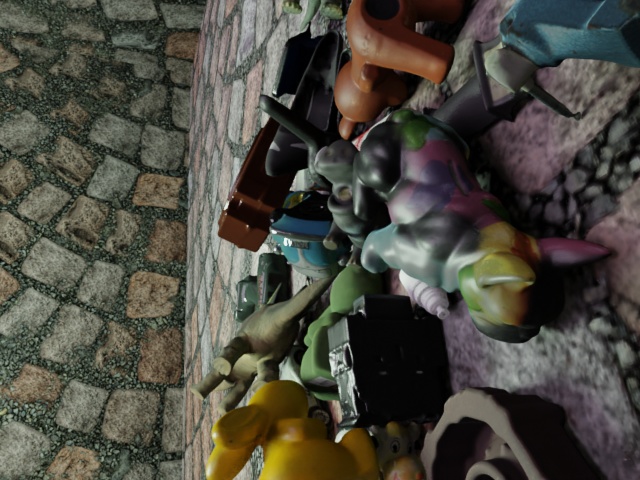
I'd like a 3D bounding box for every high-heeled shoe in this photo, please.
[{"bbox_3d":[-0.014,-0.205,0.791,0.249,0.086,0.145,-55,-30,-45],"label":"high-heeled shoe"}]

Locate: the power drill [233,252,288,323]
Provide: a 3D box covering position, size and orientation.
[{"bbox_3d":[-0.126,0.145,1.135,0.207,0.086,0.232,159,116,-72],"label":"power drill"}]

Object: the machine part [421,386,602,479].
[{"bbox_3d":[0.147,0.208,0.425,0.179,0.056,0.179,-177,90,-69],"label":"machine part"}]

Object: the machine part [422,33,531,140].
[{"bbox_3d":[0.149,-0.136,0.520,0.139,0.039,0.084,137,126,-59],"label":"machine part"}]

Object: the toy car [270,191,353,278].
[{"bbox_3d":[-0.002,-0.002,0.736,0.162,0.109,0.102,-47,-37,-63],"label":"toy car"}]

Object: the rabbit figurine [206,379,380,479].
[{"bbox_3d":[-0.041,0.227,0.584,0.173,0.162,0.121,-118,33,-52],"label":"rabbit figurine"}]

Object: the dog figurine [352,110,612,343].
[{"bbox_3d":[0.124,-0.019,0.455,0.219,0.108,0.191,-161,62,-65],"label":"dog figurine"}]

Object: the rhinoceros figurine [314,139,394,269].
[{"bbox_3d":[0.051,-0.037,0.610,0.190,0.073,0.112,51,-133,-55],"label":"rhinoceros figurine"}]

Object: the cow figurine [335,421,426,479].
[{"bbox_3d":[0.070,0.234,0.616,0.167,0.068,0.098,136,140,-60],"label":"cow figurine"}]

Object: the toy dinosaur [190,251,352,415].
[{"bbox_3d":[-0.091,0.162,0.898,0.471,0.105,0.198,-40,13,43],"label":"toy dinosaur"}]

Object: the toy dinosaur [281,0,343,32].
[{"bbox_3d":[0.014,-0.470,0.853,0.405,0.131,0.192,-152,80,-72],"label":"toy dinosaur"}]

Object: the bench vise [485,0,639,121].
[{"bbox_3d":[0.158,-0.223,0.366,0.241,0.129,0.223,53,129,36],"label":"bench vise"}]

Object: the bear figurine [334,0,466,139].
[{"bbox_3d":[0.082,-0.199,0.635,0.195,0.132,0.120,88,-164,-68],"label":"bear figurine"}]

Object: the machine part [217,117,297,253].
[{"bbox_3d":[-0.100,-0.092,0.920,0.201,0.087,0.201,133,160,-69],"label":"machine part"}]

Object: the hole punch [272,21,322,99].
[{"bbox_3d":[-0.017,-0.299,0.953,0.116,0.092,0.142,-62,-9,-53],"label":"hole punch"}]

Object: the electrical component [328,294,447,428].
[{"bbox_3d":[0.070,0.125,0.563,0.058,0.115,0.134,135,134,-58],"label":"electrical component"}]

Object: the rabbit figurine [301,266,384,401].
[{"bbox_3d":[0.045,0.114,0.684,0.159,0.121,0.170,117,169,-60],"label":"rabbit figurine"}]

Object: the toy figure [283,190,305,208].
[{"bbox_3d":[-0.021,-0.034,0.888,0.180,0.082,0.089,-153,73,-66],"label":"toy figure"}]

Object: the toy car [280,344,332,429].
[{"bbox_3d":[-0.029,0.263,0.882,0.202,0.056,0.073,-111,31,-48],"label":"toy car"}]
